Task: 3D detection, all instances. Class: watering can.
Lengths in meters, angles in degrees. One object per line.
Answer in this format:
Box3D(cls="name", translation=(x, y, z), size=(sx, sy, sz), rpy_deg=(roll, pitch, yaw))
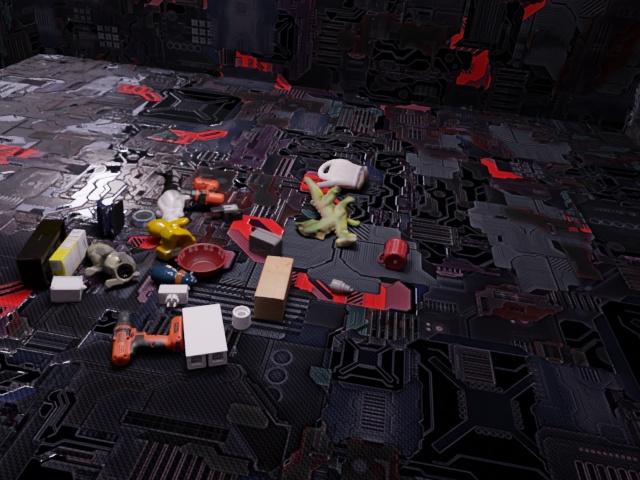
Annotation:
Box3D(cls="watering can", translation=(0.092, -0.273, 2.289), size=(0.225, 0.101, 0.355), rpy_deg=(13, 34, 12))

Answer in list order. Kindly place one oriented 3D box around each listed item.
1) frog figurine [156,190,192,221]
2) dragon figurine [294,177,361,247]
Box3D(cls="frog figurine", translation=(-0.564, -0.108, 1.937), size=(0.136, 0.120, 0.163), rpy_deg=(-17, 33, 27))
Box3D(cls="dragon figurine", translation=(0.006, -0.101, 2.016), size=(0.415, 0.119, 0.246), rpy_deg=(35, 51, 31))
